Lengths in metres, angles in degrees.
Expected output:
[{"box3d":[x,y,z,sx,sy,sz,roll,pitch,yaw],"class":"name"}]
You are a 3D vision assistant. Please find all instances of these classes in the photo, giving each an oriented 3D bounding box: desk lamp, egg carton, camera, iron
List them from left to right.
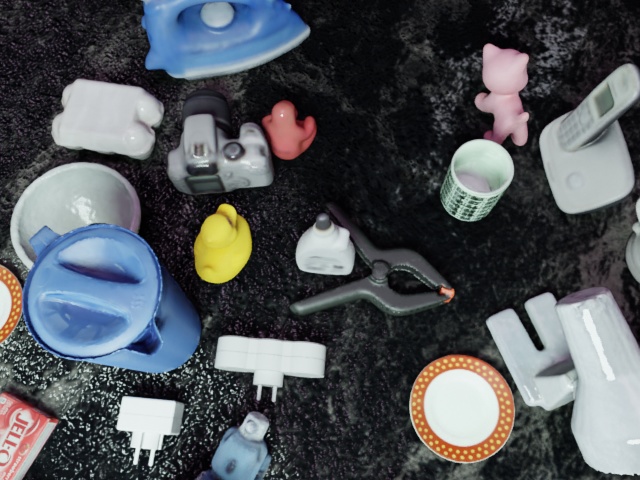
[{"box3d":[-0.305,-0.173,0.829,0.150,0.069,0.107,8,71,3],"class":"egg carton"},{"box3d":[-0.142,-0.146,0.801,0.143,0.101,0.137,-6,71,-1],"class":"camera"},{"box3d":[-0.143,-0.333,0.844,0.258,0.141,0.118,-11,71,-3],"class":"iron"},{"box3d":[0.293,0.145,0.637,0.118,0.213,0.203,-22,72,-7],"class":"desk lamp"}]

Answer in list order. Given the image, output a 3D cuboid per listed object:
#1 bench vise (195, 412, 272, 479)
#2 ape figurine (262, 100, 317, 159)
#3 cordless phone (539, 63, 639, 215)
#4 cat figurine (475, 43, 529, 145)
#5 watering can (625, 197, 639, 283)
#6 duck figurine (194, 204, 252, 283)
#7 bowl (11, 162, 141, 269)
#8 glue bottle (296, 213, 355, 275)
[{"box3d":[-0.128,0.276,0.593,0.121,0.220,0.207,9,71,4],"class":"bench vise"},{"box3d":[-0.047,-0.163,0.811,0.077,0.092,0.076,20,72,8],"class":"ape figurine"},{"box3d":[0.367,-0.127,0.745,0.094,0.185,0.147,-9,71,-2],"class":"cordless phone"},{"box3d":[0.266,-0.212,0.811,0.067,0.118,0.128,-10,71,-3],"class":"cat figurine"},{"box3d":[0.474,-0.002,0.696,0.172,0.194,0.101,21,72,8],"class":"watering can"},{"box3d":[-0.134,0.001,0.758,0.077,0.086,0.104,16,72,6],"class":"duck figurine"},{"box3d":[-0.316,-0.016,0.772,0.167,0.075,0.167,0,71,1],"class":"bowl"},{"box3d":[0.007,0.003,0.710,0.078,0.173,0.037,6,71,3],"class":"glue bottle"}]
